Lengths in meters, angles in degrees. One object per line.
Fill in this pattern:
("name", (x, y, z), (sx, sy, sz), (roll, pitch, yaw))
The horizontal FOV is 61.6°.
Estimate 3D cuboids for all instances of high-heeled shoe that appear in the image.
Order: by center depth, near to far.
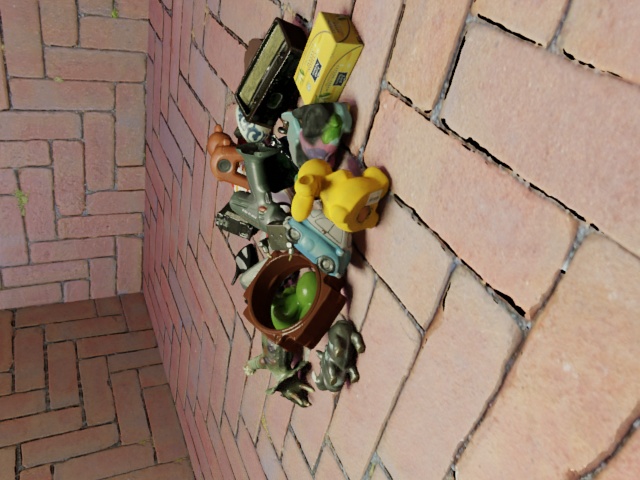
("high-heeled shoe", (-0.177, 0.118, 1.591), (0.249, 0.086, 0.145), (33, 95, 36))

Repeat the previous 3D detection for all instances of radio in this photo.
("radio", (-0.110, -0.382, 1.258), (0.229, 0.073, 0.131), (-53, 45, 34))

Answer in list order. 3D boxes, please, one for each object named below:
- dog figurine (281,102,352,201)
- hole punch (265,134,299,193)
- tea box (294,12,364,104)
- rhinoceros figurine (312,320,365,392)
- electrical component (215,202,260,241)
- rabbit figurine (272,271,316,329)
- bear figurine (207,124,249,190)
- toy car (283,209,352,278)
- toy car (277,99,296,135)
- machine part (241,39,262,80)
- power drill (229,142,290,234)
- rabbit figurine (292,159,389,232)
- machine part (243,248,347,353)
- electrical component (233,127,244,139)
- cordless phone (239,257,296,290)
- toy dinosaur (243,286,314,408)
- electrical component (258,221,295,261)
("dog figurine", (0.000, -0.165, 1.119), (0.192, 0.108, 0.219), (5, 104, 60))
("hole punch", (-0.082, -0.186, 1.271), (0.116, 0.092, 0.142), (-17, 109, 43))
("tea box", (0.013, -0.358, 1.089), (0.169, 0.068, 0.098), (-59, 44, 48))
("rhinoceros figurine", (0.031, 0.261, 1.169), (0.112, 0.073, 0.190), (51, 139, 45))
("electrical component", (-0.216, -0.065, 1.526), (0.115, 0.134, 0.058), (25, 125, 10))
("rabbit figurine", (-0.049, 0.153, 1.267), (0.170, 0.121, 0.159), (-52, 52, 34))
("bear figurine", (-0.239, -0.226, 1.439), (0.196, 0.132, 0.120), (-109, 31, -62))
("toy car", (0.009, -0.008, 1.074), (0.103, 0.161, 0.109), (-47, 4, 11))
("toy car", (-0.058, -0.275, 1.265), (0.202, 0.053, 0.089), (44, 136, 50))
("machine part", (-0.152, -0.443, 1.413), (0.179, 0.056, 0.179), (17, 110, 60))
("power drill", (-0.116, -0.112, 1.211), (0.232, 0.086, 0.207), (20, 128, 39))
("rabbit figurine", (0.017, -0.088, 1.010), (0.173, 0.162, 0.121), (44, 143, 29))
("machine part", (-0.059, 0.124, 1.171), (0.202, 0.087, 0.201), (33, 86, 38))
("electrical component", (-0.210, -0.307, 1.487), (0.063, 0.021, 0.094), (-21, 34, 25))
("cordless phone", (-0.105, 0.074, 1.329), (0.088, 0.146, 0.184), (55, 145, -1))
("toy dinosaur", (-0.107, 0.242, 1.402), (0.192, 0.131, 0.404), (-9, 82, 51))
("electrical component", (-0.085, 0.000, 1.162), (0.102, 0.045, 0.078), (8, 118, 30))
